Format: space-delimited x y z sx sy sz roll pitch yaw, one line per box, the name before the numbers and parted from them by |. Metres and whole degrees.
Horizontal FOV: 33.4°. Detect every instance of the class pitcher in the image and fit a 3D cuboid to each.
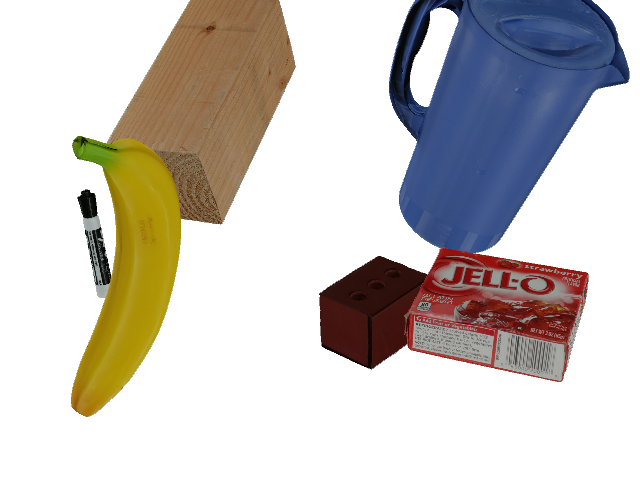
pitcher | 0.144 -0.108 0.945 0.144 0.149 0.243 -9 -38 -27

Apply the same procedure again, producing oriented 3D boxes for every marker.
marker | -0.241 0.004 1.148 0.020 0.121 0.020 -6 21 2

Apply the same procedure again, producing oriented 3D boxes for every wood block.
wood block | -0.103 -0.124 0.967 0.091 0.206 0.090 8 -37 19

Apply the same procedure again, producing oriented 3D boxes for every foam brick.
foam brick | 0.043 0.055 0.841 0.053 0.051 0.078 21 36 35

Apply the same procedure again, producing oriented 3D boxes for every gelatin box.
gelatin box | 0.100 0.039 0.600 0.089 0.030 0.073 11 33 18

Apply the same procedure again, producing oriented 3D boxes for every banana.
banana | -0.113 0.016 0.613 0.069 0.198 0.037 -15 41 -30
